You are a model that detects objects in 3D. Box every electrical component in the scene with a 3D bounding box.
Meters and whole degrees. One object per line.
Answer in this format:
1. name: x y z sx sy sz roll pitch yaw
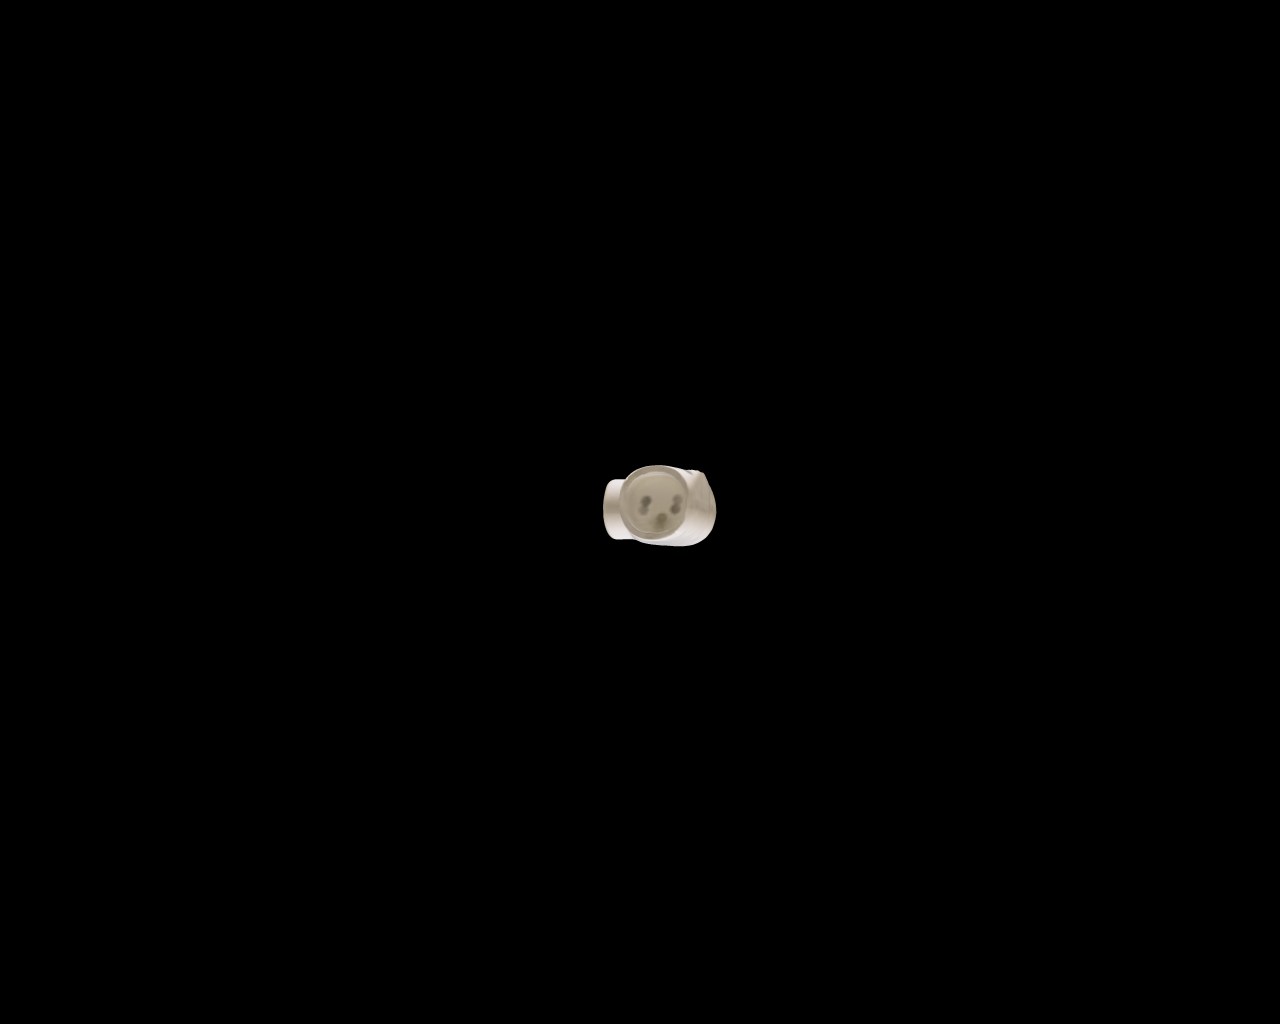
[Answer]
1. electrical component: 0.001 -0.003 0.650 0.079 0.044 0.077 -1 -5 15
